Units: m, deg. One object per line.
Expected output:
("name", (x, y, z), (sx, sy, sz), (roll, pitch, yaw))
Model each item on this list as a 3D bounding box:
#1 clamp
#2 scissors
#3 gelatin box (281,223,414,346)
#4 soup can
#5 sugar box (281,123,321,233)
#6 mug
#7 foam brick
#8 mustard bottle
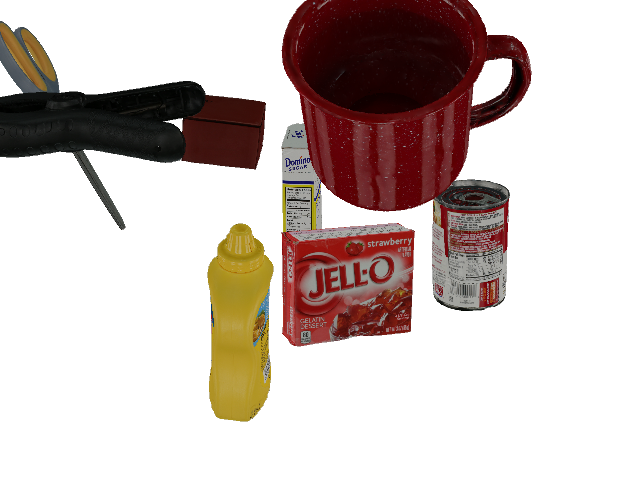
("clamp", (-0.158, -0.082, 0.715), (0.171, 0.039, 0.120), (4, 18, 9))
("scissors", (-0.224, -0.108, 0.937), (0.016, 0.201, 0.096), (-27, 26, 9))
("gelatin box", (0.018, 0.029, 0.723), (0.089, 0.073, 0.030), (-5, 15, -21))
("soup can", (0.135, 0.004, 0.960), (0.068, 0.102, 0.068), (-2, 23, 1))
("sugar box", (-0.022, -0.043, 1.269), (0.048, 0.176, 0.093), (-1, 23, 5))
("mug", (0.043, -0.070, 0.515), (0.117, 0.093, 0.081), (-12, -33, -2))
("foam brick", (-0.096, -0.109, 1.066), (0.078, 0.051, 0.053), (7, 34, 2))
("mustard bottle", (-0.073, 0.067, 0.971), (0.058, 0.192, 0.096), (7, 37, 5))
